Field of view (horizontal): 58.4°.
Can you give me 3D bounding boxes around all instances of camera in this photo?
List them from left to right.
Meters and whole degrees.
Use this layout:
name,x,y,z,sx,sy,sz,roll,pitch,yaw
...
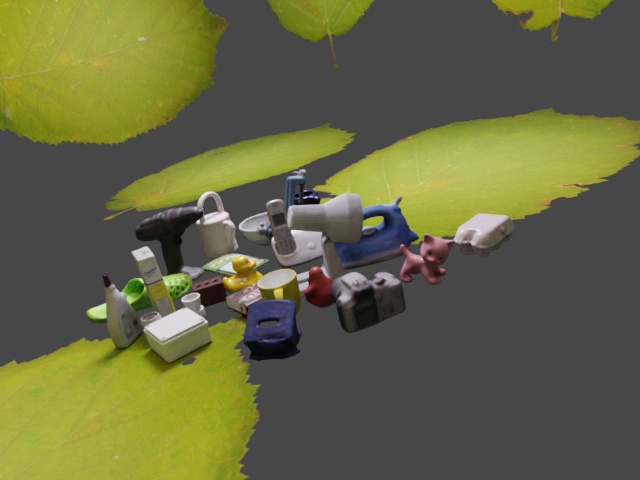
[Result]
name,x,y,z,sx,sy,sz,roll,pitch,yaw
camera,0.086,0.110,1.205,0.143,0.101,0.136,-19,21,-18

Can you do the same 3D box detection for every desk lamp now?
name,x,y,z,sx,sy,sz,roll,pitch,yaw
desk lamp,0.012,0.005,1.361,0.203,0.214,0.117,-15,21,-8

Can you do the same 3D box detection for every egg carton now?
name,x,y,z,sx,sy,sz,roll,pitch,yaw
egg carton,0.402,-0.013,1.395,0.107,0.069,0.151,9,29,44

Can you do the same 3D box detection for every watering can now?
name,x,y,z,sx,sy,sz,roll,pitch,yaw
watering can,-0.326,-0.050,1.727,0.172,0.194,0.101,-5,22,18

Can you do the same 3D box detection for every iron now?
name,x,y,z,sx,sy,sz,roll,pitch,yaw
iron,0.114,-0.018,1.466,0.258,0.141,0.118,-17,21,-12

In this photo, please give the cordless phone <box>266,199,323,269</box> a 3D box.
name,x,y,z,sx,sy,sz,roll,pitch,yaw
cordless phone,-0.065,-0.027,1.531,0.148,0.185,0.094,-17,21,-14

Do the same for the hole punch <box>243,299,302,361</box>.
name,x,y,z,sx,sy,sz,roll,pitch,yaw
hole punch,-0.094,0.178,1.142,0.108,0.091,0.101,-8,21,12

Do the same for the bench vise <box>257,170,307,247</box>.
name,x,y,z,sx,sy,sz,roll,pitch,yaw
bench vise,-0.076,-0.077,1.617,0.208,0.220,0.121,-26,24,-32

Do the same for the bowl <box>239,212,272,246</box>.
name,x,y,z,sx,sy,sz,roll,pitch,yaw
bowl,-0.158,-0.028,1.745,0.167,0.075,0.167,-11,20,4

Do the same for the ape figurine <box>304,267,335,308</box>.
name,x,y,z,sx,sy,sz,roll,pitch,yaw
ape figurine,-0.001,0.101,1.289,0.078,0.092,0.076,-18,21,-14

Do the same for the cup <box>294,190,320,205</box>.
name,x,y,z,sx,sy,sz,roll,pitch,yaw
cup,-0.035,-0.105,1.849,0.117,0.095,0.092,9,29,44

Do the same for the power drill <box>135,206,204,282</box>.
name,x,y,z,sx,sy,sz,roll,pitch,yaw
power drill,-0.396,0.011,1.587,0.229,0.209,0.076,-3,22,23

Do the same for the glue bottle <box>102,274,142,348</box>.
name,x,y,z,sx,sy,sz,roll,pitch,yaw
glue bottle,-0.457,0.154,1.294,0.037,0.173,0.078,-5,22,20

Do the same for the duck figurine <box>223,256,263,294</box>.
name,x,y,z,sx,sy,sz,roll,pitch,yaw
duck figurine,-0.202,0.083,1.460,0.105,0.086,0.077,-18,21,-14

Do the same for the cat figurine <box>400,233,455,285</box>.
name,x,y,z,sx,sy,sz,roll,pitch,yaw
cat figurine,0.240,0.035,1.291,0.127,0.118,0.067,1,24,32
